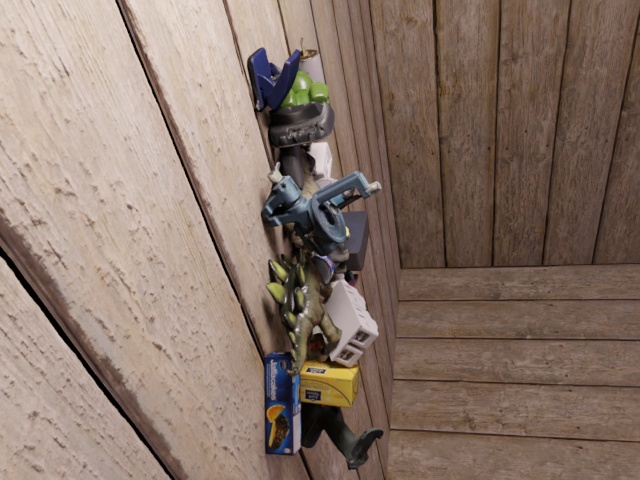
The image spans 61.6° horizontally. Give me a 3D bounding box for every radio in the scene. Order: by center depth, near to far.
[{"bbox_3d":[0.075,0.000,1.633,0.230,0.131,0.073,-72,157,-55],"label":"radio"}]

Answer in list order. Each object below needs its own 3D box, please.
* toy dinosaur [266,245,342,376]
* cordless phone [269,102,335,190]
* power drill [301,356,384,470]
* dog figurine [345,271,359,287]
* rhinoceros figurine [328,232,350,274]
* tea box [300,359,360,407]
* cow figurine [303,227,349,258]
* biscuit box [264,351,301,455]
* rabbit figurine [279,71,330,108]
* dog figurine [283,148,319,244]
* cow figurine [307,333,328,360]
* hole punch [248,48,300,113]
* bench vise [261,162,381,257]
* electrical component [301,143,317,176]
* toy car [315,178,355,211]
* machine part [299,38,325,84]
[{"bbox_3d":[-0.041,0.139,1.141,0.198,0.105,0.472,60,11,-32],"label":"toy dinosaur"},{"bbox_3d":[-0.035,-0.201,1.174,0.089,0.147,0.184,-21,104,-69],"label":"cordless phone"},{"bbox_3d":[0.044,0.403,1.239,0.086,0.208,0.232,24,97,-55],"label":"power drill"},{"bbox_3d":[0.076,0.199,1.674,0.219,0.109,0.191,-80,161,-49],"label":"dog figurine"},{"bbox_3d":[0.027,0.013,1.484,0.073,0.112,0.190,94,-6,-45],"label":"rhinoceros figurine"},{"bbox_3d":[-0.004,0.310,1.181,0.098,0.170,0.068,-22,115,-77],"label":"tea box"},{"bbox_3d":[-0.004,-0.005,1.359,0.068,0.098,0.167,60,35,-1],"label":"cow figurine"},{"bbox_3d":[-0.077,0.334,1.111,0.059,0.063,0.202,15,73,-75],"label":"biscuit box"},{"bbox_3d":[-0.029,-0.335,1.303,0.158,0.121,0.170,62,14,-48],"label":"rabbit figurine"},{"bbox_3d":[-0.053,-0.104,1.244,0.172,0.121,0.190,-73,142,-61],"label":"dog figurine"},{"bbox_3d":[-0.006,0.335,1.369,0.127,0.086,0.195,57,34,-76],"label":"cow figurine"},{"bbox_3d":[-0.088,-0.335,1.119,0.142,0.092,0.115,-77,164,-56],"label":"hole punch"},{"bbox_3d":[0.007,-0.080,1.106,0.223,0.241,0.129,59,26,-12],"label":"bench vise"},{"bbox_3d":[-0.038,-0.202,1.383,0.078,0.045,0.102,-78,160,-50],"label":"electrical component"},{"bbox_3d":[0.012,-0.111,1.425,0.103,0.162,0.109,52,1,6],"label":"toy car"},{"bbox_3d":[-0.024,-0.403,1.406,0.079,0.079,0.242,-76,160,-49],"label":"machine part"}]
